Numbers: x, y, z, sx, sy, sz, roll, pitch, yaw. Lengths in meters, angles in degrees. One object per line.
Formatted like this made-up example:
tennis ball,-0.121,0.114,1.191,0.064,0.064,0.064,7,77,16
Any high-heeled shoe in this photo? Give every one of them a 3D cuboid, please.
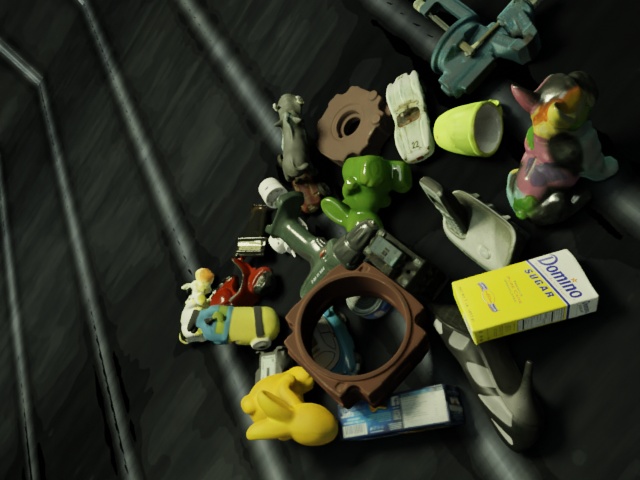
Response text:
high-heeled shoe,0.242,0.200,0.822,0.249,0.086,0.145,-143,51,-58

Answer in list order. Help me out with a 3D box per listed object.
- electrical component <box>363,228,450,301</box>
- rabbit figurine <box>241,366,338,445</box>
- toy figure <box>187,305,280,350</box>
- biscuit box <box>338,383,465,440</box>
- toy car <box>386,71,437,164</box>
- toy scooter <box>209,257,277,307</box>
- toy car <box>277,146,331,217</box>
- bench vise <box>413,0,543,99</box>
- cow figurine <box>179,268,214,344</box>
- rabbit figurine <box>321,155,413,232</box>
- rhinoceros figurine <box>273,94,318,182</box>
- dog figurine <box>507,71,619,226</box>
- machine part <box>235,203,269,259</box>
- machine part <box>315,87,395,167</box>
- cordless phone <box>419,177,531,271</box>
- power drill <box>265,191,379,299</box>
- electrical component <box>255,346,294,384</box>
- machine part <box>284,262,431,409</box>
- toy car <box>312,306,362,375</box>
electrical component,0.140,0.039,0.902,0.115,0.134,0.058,39,98,39
rabbit figurine,-0.047,0.292,0.922,0.173,0.162,0.121,15,88,48
toy figure,-0.171,0.170,1.084,0.180,0.082,0.089,11,100,-2
biscuit box,0.126,0.280,0.866,0.203,0.062,0.059,-22,61,31
toy car,0.175,-0.239,1.034,0.073,0.056,0.202,-23,61,30
toy scooter,-0.180,0.101,1.173,0.184,0.075,0.135,-42,52,15
toy car,-0.040,-0.144,1.173,0.089,0.053,0.202,-35,55,27
bench vise,0.269,-0.384,0.967,0.241,0.129,0.223,51,118,25
cow figurine,-0.285,0.153,1.244,0.098,0.068,0.167,-21,60,37
rabbit figurine,0.077,-0.067,1.011,0.159,0.121,0.170,5,91,43
rhinoceros figurine,-0.057,-0.212,1.118,0.073,0.112,0.190,-12,67,15
dog figurine,0.324,-0.131,0.767,0.191,0.219,0.109,-48,47,13
machine part,-0.145,-0.019,1.195,0.084,0.039,0.139,-7,54,17
machine part,0.068,-0.234,1.118,0.179,0.056,0.179,-16,63,35
cordless phone,0.233,-0.032,0.823,0.088,0.184,0.147,-49,50,7
power drill,-0.002,-0.003,1.016,0.207,0.086,0.231,42,127,22
electrical component,-0.086,0.270,1.048,0.075,0.047,0.119,-22,61,31
machine part,0.059,0.150,0.871,0.201,0.087,0.202,-43,57,-14
toy car,-0.002,0.192,0.977,0.109,0.102,0.162,-43,50,19
